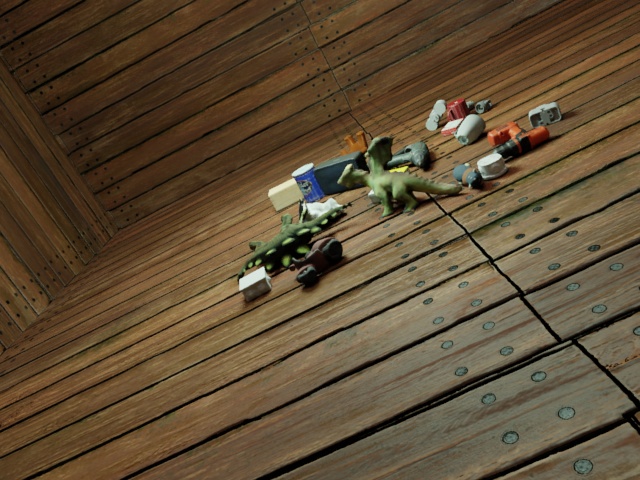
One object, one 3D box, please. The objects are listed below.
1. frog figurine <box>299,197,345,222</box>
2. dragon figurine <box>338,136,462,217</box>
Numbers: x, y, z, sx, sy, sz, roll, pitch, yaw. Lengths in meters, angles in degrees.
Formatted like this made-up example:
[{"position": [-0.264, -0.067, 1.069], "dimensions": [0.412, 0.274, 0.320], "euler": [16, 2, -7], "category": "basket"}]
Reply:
[{"position": [0.006, -0.094, 1.877], "dimensions": [0.159, 0.122, 0.138], "euler": [5, 4, -13], "category": "frog figurine"}, {"position": [0.231, -0.214, 1.639], "dimensions": [0.407, 0.240, 0.124], "euler": [-14, 18, 40], "category": "dragon figurine"}]
